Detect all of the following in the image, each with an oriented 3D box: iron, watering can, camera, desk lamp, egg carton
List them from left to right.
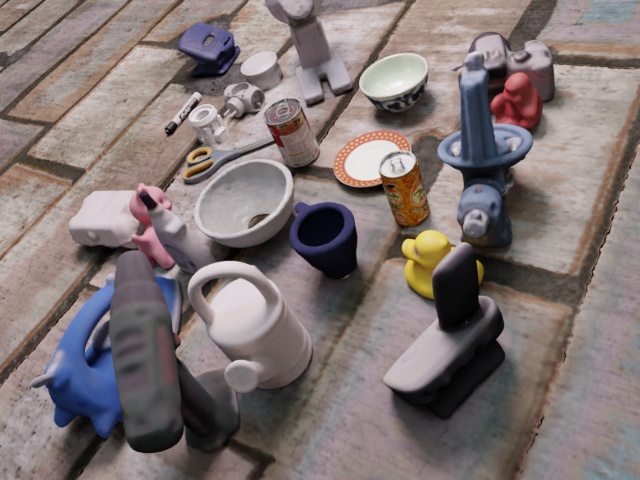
[{"bbox_3d":[-0.367,-0.034,1.010,0.150,0.070,0.107,1,52,24],"label":"egg carton"},{"bbox_3d":[-0.284,0.125,0.785,0.118,0.142,0.258,1,52,25],"label":"iron"},{"bbox_3d":[-0.083,0.098,0.684,0.101,0.195,0.172,-32,46,-5],"label":"watering can"},{"bbox_3d":[-0.026,-0.408,1.087,0.118,0.214,0.203,-21,46,6],"label":"desk lamp"},{"bbox_3d":[0.293,-0.288,0.922,0.143,0.101,0.137,-9,48,17],"label":"camera"}]

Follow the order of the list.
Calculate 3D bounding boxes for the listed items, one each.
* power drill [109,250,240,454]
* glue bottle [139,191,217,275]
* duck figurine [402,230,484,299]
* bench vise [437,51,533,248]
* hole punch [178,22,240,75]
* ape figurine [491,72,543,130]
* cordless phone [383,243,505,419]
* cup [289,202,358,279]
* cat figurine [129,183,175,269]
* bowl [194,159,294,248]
[{"bbox_3d":[-0.173,0.149,0.669,0.075,0.209,0.229,-23,46,4],"label":"power drill"},{"bbox_3d":[-0.217,-0.010,0.852,0.077,0.173,0.037,17,60,34],"label":"glue bottle"},{"bbox_3d":[0.151,0.025,0.722,0.104,0.086,0.077,10,56,30],"label":"duck figurine"},{"bbox_3d":[0.212,-0.108,0.717,0.121,0.220,0.207,-14,47,12],"label":"bench vise"},{"bbox_3d":[-0.249,-0.437,1.295,0.100,0.091,0.109,4,53,27],"label":"hole punch"},{"bbox_3d":[0.297,-0.209,0.859,0.076,0.092,0.077,-27,46,0],"label":"ape figurine"},{"bbox_3d":[0.123,0.092,0.607,0.148,0.185,0.093,-45,48,-17],"label":"cordless phone"},{"bbox_3d":[0.007,0.003,0.797,0.092,0.095,0.117,-36,46,-9],"label":"cup"},{"bbox_3d":[-0.278,-0.033,0.936,0.067,0.118,0.128,-9,48,17],"label":"cat figurine"},{"bbox_3d":[-0.109,-0.046,0.904,0.167,0.075,0.167,-12,47,14],"label":"bowl"}]
